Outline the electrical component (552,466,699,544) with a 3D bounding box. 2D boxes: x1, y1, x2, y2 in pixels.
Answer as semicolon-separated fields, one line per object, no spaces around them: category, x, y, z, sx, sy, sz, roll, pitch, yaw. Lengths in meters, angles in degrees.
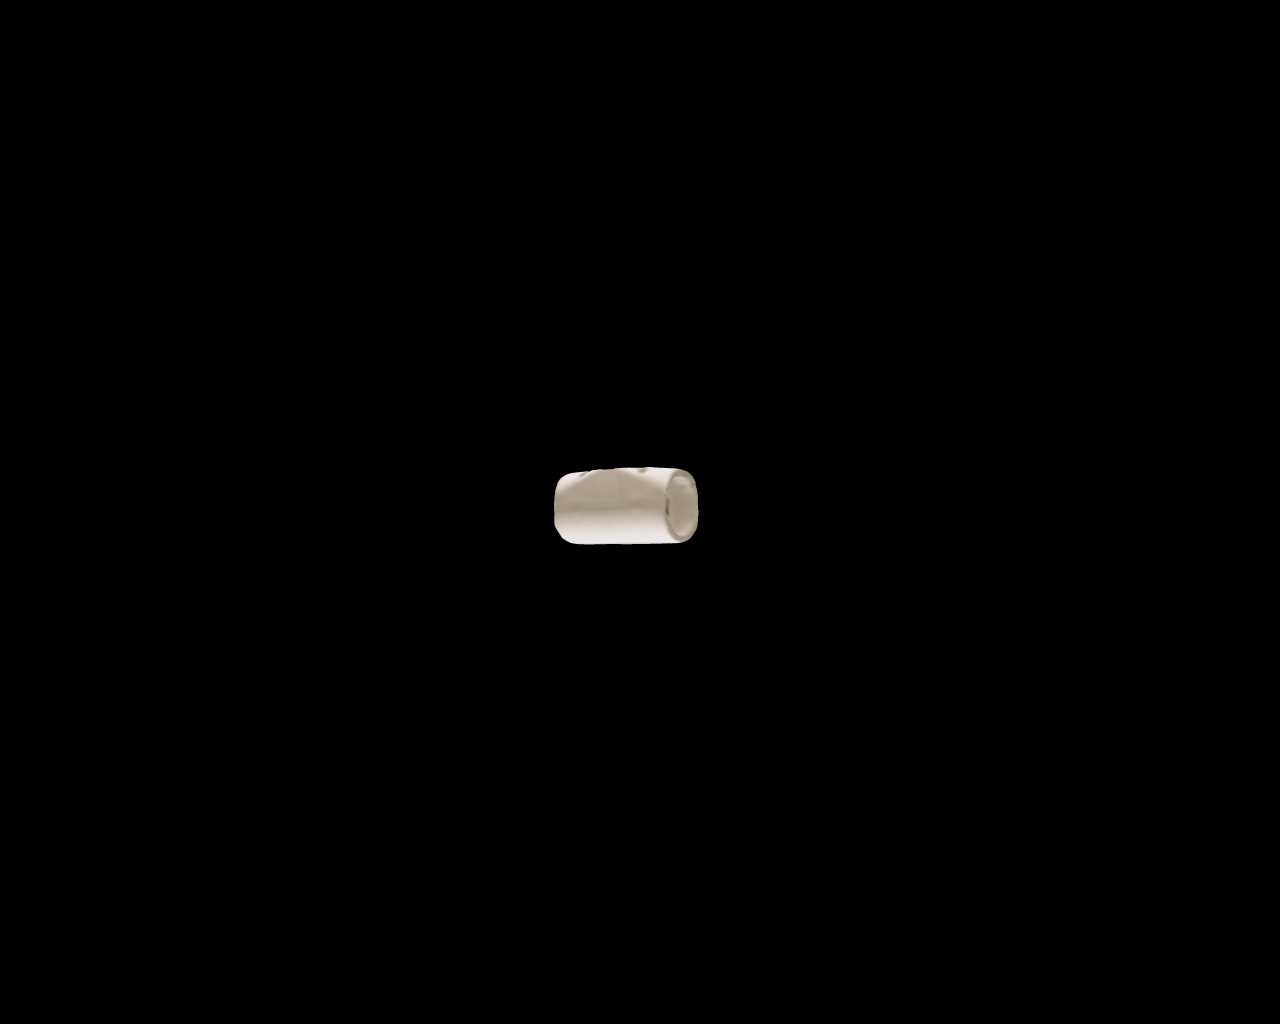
electrical component;0.001;-0.003;0.650;0.077;0.044;0.079;-2;-3;31
